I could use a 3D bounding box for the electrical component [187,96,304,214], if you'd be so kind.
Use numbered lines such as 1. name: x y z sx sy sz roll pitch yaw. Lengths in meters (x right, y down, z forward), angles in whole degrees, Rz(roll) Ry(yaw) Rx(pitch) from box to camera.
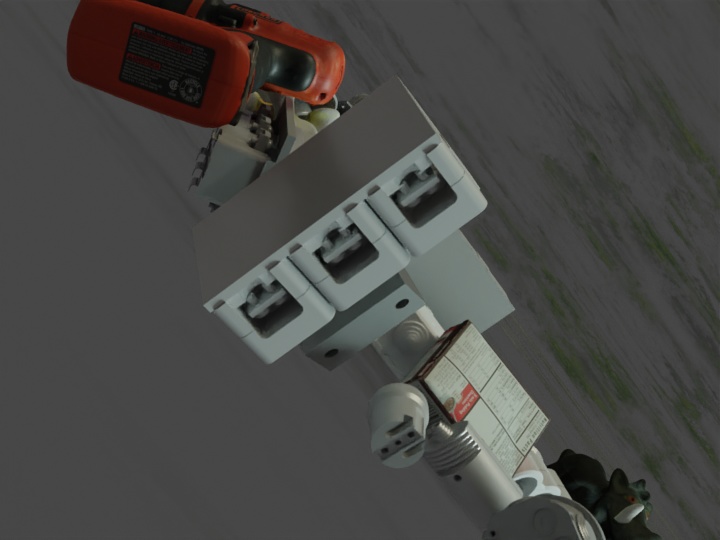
1. electrical component: -0.074 -0.073 0.716 0.063 0.078 0.121 22 17 -12

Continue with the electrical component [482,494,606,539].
1. electrical component: 0.126 0.194 0.740 0.080 0.080 0.051 59 14 26

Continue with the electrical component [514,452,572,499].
1. electrical component: 0.137 0.178 0.946 0.138 0.052 0.073 44 13 -49

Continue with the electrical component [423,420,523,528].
1. electrical component: 0.079 0.145 0.794 0.081 0.043 0.043 53 9 -10

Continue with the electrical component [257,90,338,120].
1. electrical component: -0.072 -0.153 0.963 0.064 0.099 0.099 64 11 18

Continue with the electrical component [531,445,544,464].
1. electrical component: 0.146 0.180 1.025 0.048 0.048 0.062 54 2 -6

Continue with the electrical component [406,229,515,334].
1. electrical component: 0.049 -0.012 1.033 0.186 0.105 0.060 53 8 -9

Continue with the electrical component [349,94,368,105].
1. electrical component: -0.006 -0.112 1.083 0.078 0.113 0.057 48 -8 -36

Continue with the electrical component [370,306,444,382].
1. electrical component: 0.046 0.061 0.933 0.099 0.048 0.099 53 8 -17

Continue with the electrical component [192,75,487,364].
1. electrical component: -0.013 -0.026 0.598 0.061 0.150 0.089 49 10 -31

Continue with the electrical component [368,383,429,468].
1. electrical component: 0.024 0.100 0.691 0.040 0.040 0.046 52 15 -16
